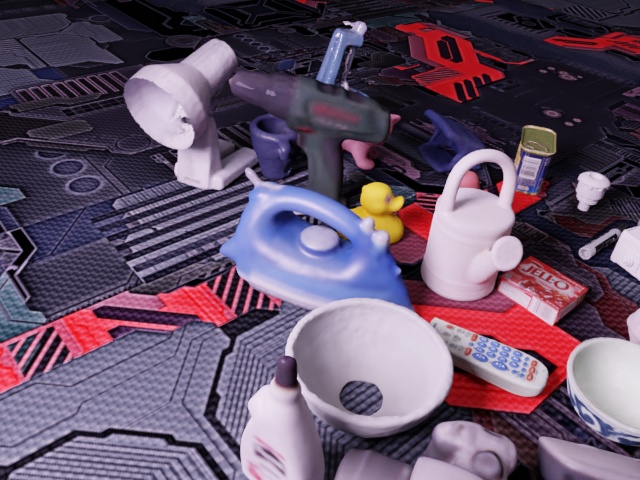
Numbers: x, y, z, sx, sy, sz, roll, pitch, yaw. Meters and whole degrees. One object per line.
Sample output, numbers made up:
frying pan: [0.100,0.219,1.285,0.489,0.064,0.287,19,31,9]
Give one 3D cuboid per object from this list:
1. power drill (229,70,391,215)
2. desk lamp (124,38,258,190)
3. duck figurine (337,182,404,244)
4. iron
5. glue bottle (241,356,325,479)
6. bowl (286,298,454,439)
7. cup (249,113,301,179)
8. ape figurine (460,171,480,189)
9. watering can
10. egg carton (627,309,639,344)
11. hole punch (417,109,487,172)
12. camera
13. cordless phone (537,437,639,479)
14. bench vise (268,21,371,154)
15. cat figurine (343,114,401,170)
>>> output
power drill: [-0.017,-0.139,0.842,0.229,0.208,0.075,3,37,-2]
desk lamp: [-0.188,-0.188,0.883,0.117,0.214,0.204,20,39,20]
duck figurine: [0.073,-0.043,0.827,0.104,0.086,0.077,3,37,-3]
iron: [0.007,0.003,0.711,0.257,0.141,0.119,19,39,18]
glue bottle: [-0.031,0.156,0.476,0.078,0.173,0.037,23,41,23]
bowl: [0.048,0.140,0.588,0.167,0.075,0.167,3,37,-2]
cup: [-0.066,-0.141,0.934,0.092,0.095,0.117,-6,38,-14]
ape figurine: [0.216,-0.064,0.866,0.076,0.092,0.078,16,38,15]
watering can: [0.197,-0.021,0.721,0.101,0.194,0.172,-19,43,-28]
egg carton: [0.434,0.128,0.654,0.107,0.069,0.150,-12,40,-21]
hole punch: [0.240,-0.184,1.030,0.101,0.091,0.108,-8,39,-17]
camera: [0.085,0.209,0.478,0.136,0.101,0.143,17,38,16]
cordless phone: [0.274,0.174,0.477,0.147,0.185,0.094,11,37,8]
bench vise: [0.017,-0.263,1.002,0.208,0.220,0.121,-28,48,-36]
cat figurine: [0.072,-0.191,0.998,0.127,0.118,0.067,11,37,9]
